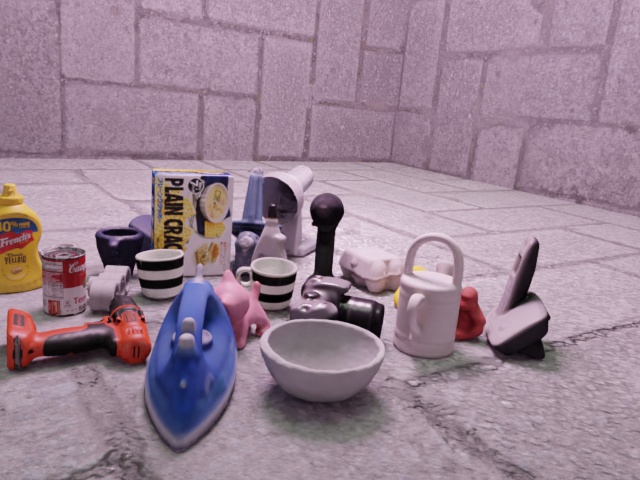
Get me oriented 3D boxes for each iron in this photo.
[{"bbox_3d":[-0.161,0.130,0.723,0.119,0.141,0.258,3,14,-9],"label":"iron"}]

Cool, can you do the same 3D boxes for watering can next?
[{"bbox_3d":[0.179,0.080,0.930,0.101,0.194,0.173,6,14,5],"label":"watering can"}]

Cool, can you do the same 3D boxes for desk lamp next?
[{"bbox_3d":[-0.074,-0.072,1.399,0.117,0.213,0.204,11,15,21],"label":"desk lamp"}]

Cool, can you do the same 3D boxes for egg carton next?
[{"bbox_3d":[0.111,0.061,1.237,0.107,0.069,0.149,-4,17,-32],"label":"egg carton"}]

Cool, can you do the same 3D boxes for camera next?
[{"bbox_3d":[0.032,0.119,0.919,0.136,0.101,0.143,8,15,11],"label":"camera"}]

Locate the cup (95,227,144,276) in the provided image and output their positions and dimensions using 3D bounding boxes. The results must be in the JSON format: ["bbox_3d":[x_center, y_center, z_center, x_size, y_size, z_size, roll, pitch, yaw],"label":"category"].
[{"bbox_3d":[-0.394,0.032,1.123,0.092,0.095,0.117,2,14,-10],"label":"cup"}]

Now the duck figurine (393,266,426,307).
[{"bbox_3d":[0.185,0.091,1.110,0.077,0.086,0.104,3,14,-9],"label":"duck figurine"}]

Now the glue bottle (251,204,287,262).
[{"bbox_3d":[-0.097,0.014,1.135,0.078,0.173,0.037,11,15,22],"label":"glue bottle"}]

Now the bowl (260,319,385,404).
[{"bbox_3d":[0.001,0.169,0.763,0.167,0.075,0.167,5,14,-1],"label":"bowl"}]

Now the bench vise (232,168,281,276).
[{"bbox_3d":[-0.134,-0.040,1.241,0.122,0.220,0.207,0,15,-18],"label":"bench vise"}]

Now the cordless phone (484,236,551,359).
[{"bbox_3d":[0.338,0.091,0.961,0.094,0.185,0.147,6,14,4],"label":"cordless phone"}]

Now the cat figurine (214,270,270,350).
[{"bbox_3d":[-0.129,0.102,0.892,0.067,0.118,0.128,12,16,26],"label":"cat figurine"}]

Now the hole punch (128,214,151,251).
[{"bbox_3d":[-0.368,-0.007,1.290,0.101,0.091,0.109,7,14,8],"label":"hole punch"}]

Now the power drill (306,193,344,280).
[{"bbox_3d":[0.010,0.004,1.142,0.075,0.208,0.229,6,14,3],"label":"power drill"}]

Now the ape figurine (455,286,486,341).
[{"bbox_3d":[0.249,0.125,0.989,0.077,0.092,0.076,14,17,32],"label":"ape figurine"}]
